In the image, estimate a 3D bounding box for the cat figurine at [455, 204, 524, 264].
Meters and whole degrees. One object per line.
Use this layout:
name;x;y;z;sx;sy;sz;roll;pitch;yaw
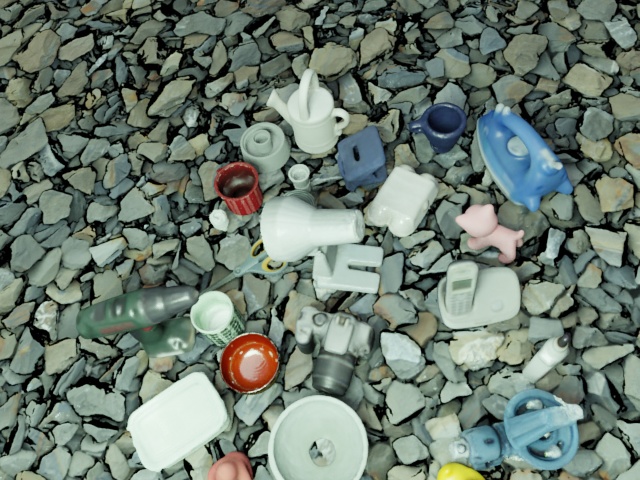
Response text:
cat figurine;0.322;-0.023;1.079;0.127;0.118;0.067;22;69;18

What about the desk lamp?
desk lamp;0.010;0.004;1.055;0.203;0.214;0.118;5;65;10

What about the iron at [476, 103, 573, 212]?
iron;0.393;-0.190;1.139;0.118;0.141;0.258;-27;63;-6

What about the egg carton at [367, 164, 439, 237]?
egg carton;0.169;-0.079;1.155;0.107;0.069;0.150;26;70;19

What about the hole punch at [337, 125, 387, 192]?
hole punch;0.086;-0.172;1.200;0.101;0.091;0.108;-12;63;2

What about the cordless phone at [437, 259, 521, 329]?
cordless phone;0.279;0.081;0.996;0.147;0.185;0.094;-13;63;2

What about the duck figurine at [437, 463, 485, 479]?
duck figurine;0.232;0.398;0.903;0.077;0.086;0.104;-39;65;-11

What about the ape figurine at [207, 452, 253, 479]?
ape figurine;-0.151;0.391;0.955;0.077;0.092;0.076;21;69;17

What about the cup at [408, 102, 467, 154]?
cup;0.245;-0.224;1.202;0.117;0.095;0.091;-7;63;5

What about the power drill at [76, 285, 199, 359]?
power drill;-0.301;0.146;1.031;0.229;0.209;0.075;-11;63;3

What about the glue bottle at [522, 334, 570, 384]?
glue bottle;0.381;0.185;0.938;0.078;0.173;0.037;-40;65;-12

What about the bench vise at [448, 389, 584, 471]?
bench vise;0.308;0.302;0.864;0.207;0.220;0.121;-30;64;-7

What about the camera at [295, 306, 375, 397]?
camera;0.015;0.199;1.022;0.143;0.101;0.137;12;66;13

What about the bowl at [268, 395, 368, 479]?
bowl;0.000;0.352;0.963;0.167;0.075;0.167;-3;64;6

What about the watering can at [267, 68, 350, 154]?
watering can;-0.026;-0.276;1.209;0.172;0.194;0.101;-7;63;4
